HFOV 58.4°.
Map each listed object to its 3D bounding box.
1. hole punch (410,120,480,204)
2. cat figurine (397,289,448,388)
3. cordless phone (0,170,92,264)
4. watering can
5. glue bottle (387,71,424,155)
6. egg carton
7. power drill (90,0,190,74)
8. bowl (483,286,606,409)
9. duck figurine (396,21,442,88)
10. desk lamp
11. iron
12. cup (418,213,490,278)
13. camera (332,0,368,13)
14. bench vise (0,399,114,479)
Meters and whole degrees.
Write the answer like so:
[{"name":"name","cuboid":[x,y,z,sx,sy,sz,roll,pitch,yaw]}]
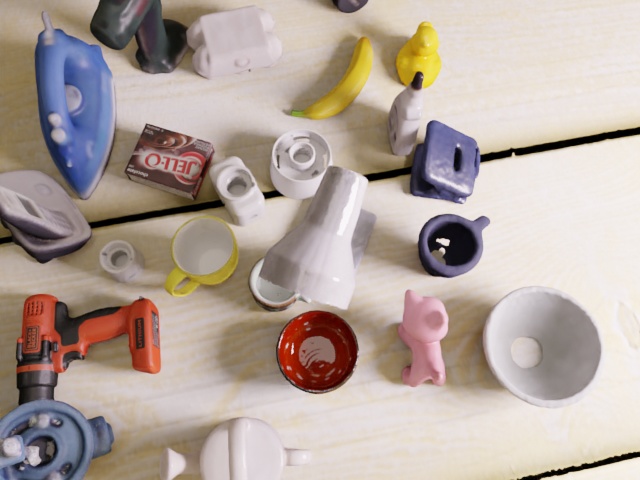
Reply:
[{"name":"hole punch","cuboid":[0.198,-0.121,0.884,0.101,0.091,0.109,9,71,1]},{"name":"cat figurine","cuboid":[0.146,0.133,0.783,0.067,0.118,0.128,-6,72,-4]},{"name":"cordless phone","cuboid":[-0.406,-0.054,0.785,0.094,0.185,0.147,-40,77,-14]},{"name":"watering can","cuboid":[-0.100,0.267,0.687,0.173,0.194,0.101,-23,74,-10]},{"name":"glue bottle","cuboid":[0.134,-0.198,0.864,0.037,0.173,0.078,-4,72,-3]},{"name":"egg carton","cuboid":[-0.141,-0.324,0.949,0.150,0.069,0.107,-16,73,-8]},{"name":"power drill","cuboid":[-0.258,-0.367,0.884,0.075,0.208,0.230,24,72,6]},{"name":"bowl","cuboid":[0.303,0.153,0.806,0.167,0.075,0.167,1,71,-2]},{"name":"duck figurine","cuboid":[0.169,-0.311,0.950,0.077,0.086,0.104,8,71,0]},{"name":"desk lamp","cuboid":[0.007,0.003,0.770,0.118,0.213,0.203,20,72,5]},{"name":"iron","cuboid":[-0.381,-0.203,0.859,0.118,0.141,0.258,-10,72,-6]},{"name":"cup","cuboid":[0.191,0.011,0.838,0.118,0.095,0.091,-34,76,-13]},{"name":"camera","cuboid":[0.024,-0.469,0.988,0.143,0.101,0.137,-14,73,-7]},{"name":"bench vise","cuboid":[-0.364,0.269,0.660,0.207,0.220,0.121,-36,76,-13]}]
